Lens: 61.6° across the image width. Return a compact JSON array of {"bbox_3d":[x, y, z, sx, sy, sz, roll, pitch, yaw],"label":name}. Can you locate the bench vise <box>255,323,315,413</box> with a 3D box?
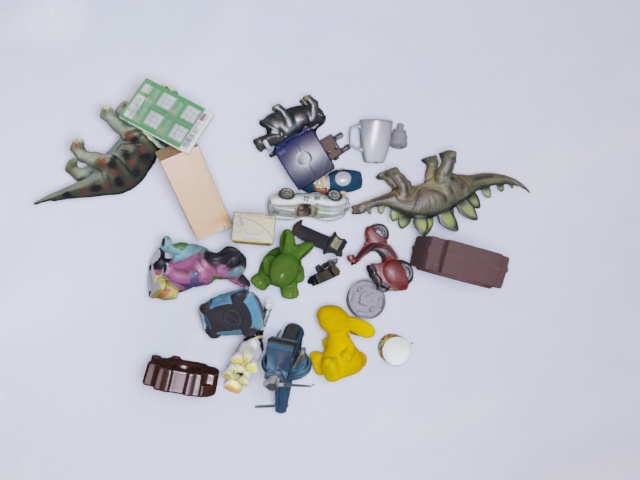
[{"bbox_3d":[-0.084,0.317,1.255,0.129,0.224,0.240,5,115,-3],"label":"bench vise"}]

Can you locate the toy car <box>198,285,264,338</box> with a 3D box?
[{"bbox_3d":[-0.200,0.170,1.276,0.162,0.103,0.109,-14,98,18],"label":"toy car"}]

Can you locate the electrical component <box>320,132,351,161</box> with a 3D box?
[{"bbox_3d":[0.027,-0.230,1.357,0.094,0.021,0.063,-31,93,-7],"label":"electrical component"}]

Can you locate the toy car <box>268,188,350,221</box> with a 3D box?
[{"bbox_3d":[-0.026,-0.083,1.314,0.202,0.073,0.056,2,54,-7],"label":"toy car"}]

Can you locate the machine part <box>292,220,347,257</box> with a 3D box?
[{"bbox_3d":[-0.003,-0.004,1.328,0.139,0.084,0.039,22,127,2],"label":"machine part"}]

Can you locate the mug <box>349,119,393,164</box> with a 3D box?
[{"bbox_3d":[0.127,-0.245,1.342,0.110,0.081,0.107,-2,97,-13],"label":"mug"}]

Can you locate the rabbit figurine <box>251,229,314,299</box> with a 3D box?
[{"bbox_3d":[-0.076,0.064,1.262,0.121,0.170,0.159,29,86,-6],"label":"rabbit figurine"}]

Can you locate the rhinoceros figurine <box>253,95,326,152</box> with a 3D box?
[{"bbox_3d":[-0.080,-0.282,1.325,0.190,0.073,0.112,-27,103,-9],"label":"rhinoceros figurine"}]

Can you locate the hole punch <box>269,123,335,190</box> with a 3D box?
[{"bbox_3d":[-0.037,-0.195,1.282,0.142,0.092,0.115,-30,125,7],"label":"hole punch"}]

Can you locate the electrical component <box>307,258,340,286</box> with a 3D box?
[{"bbox_3d":[0.011,0.077,1.312,0.078,0.102,0.045,-22,88,-17],"label":"electrical component"}]

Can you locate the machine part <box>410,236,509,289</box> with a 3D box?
[{"bbox_3d":[0.332,0.054,1.298,0.201,0.201,0.087,17,89,-7],"label":"machine part"}]

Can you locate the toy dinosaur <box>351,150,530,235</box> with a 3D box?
[{"bbox_3d":[0.306,-0.119,1.355,0.472,0.105,0.198,-16,97,-6],"label":"toy dinosaur"}]

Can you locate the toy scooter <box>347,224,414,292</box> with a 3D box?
[{"bbox_3d":[0.141,0.057,1.325,0.135,0.075,0.184,-25,82,-29],"label":"toy scooter"}]

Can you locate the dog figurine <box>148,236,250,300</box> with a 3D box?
[{"bbox_3d":[-0.278,0.076,1.271,0.219,0.191,0.108,11,48,-30],"label":"dog figurine"}]

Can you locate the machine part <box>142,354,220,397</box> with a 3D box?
[{"bbox_3d":[-0.314,0.309,1.228,0.179,0.179,0.056,13,85,-7],"label":"machine part"}]

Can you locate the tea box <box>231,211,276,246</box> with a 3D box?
[{"bbox_3d":[-0.156,-0.024,1.254,0.098,0.169,0.068,4,88,-6],"label":"tea box"}]

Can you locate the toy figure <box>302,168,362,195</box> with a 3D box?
[{"bbox_3d":[0.026,-0.145,1.340,0.154,0.057,0.064,-5,51,-6],"label":"toy figure"}]

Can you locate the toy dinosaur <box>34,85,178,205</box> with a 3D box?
[{"bbox_3d":[-0.460,-0.189,1.253,0.192,0.131,0.404,38,90,-4],"label":"toy dinosaur"}]

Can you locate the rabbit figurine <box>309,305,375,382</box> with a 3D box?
[{"bbox_3d":[0.051,0.237,1.300,0.162,0.122,0.173,-15,90,-12],"label":"rabbit figurine"}]

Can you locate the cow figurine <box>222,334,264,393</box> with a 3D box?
[{"bbox_3d":[-0.183,0.292,1.276,0.068,0.167,0.098,27,43,-4],"label":"cow figurine"}]
